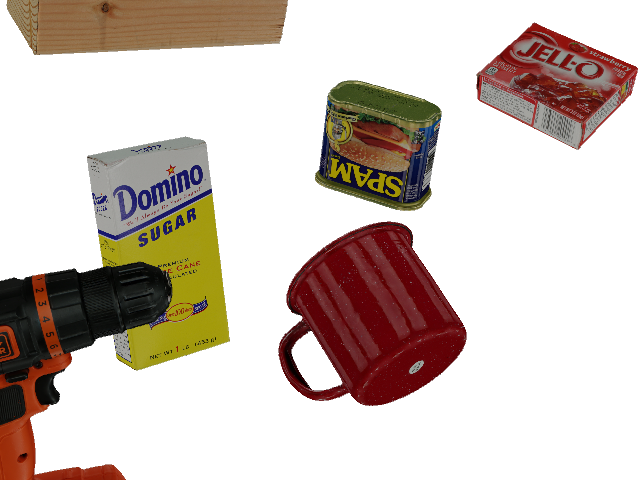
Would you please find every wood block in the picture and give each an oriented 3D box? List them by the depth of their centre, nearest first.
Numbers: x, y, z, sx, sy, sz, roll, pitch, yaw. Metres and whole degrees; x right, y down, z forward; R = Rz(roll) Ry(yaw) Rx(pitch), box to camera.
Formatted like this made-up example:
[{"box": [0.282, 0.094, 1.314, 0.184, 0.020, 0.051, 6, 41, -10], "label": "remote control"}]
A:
[{"box": [-0.134, -0.211, 0.850, 0.205, 0.091, 0.090, -8, 39, -28], "label": "wood block"}]

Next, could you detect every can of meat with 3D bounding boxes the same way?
[{"box": [0.050, -0.083, 0.923, 0.102, 0.084, 0.057, 19, 33, 19], "label": "can of meat"}]

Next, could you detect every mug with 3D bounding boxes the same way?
[{"box": [0.028, 0.055, 0.667, 0.117, 0.081, 0.093, -34, -28, 3], "label": "mug"}]

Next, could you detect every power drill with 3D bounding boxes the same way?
[{"box": [-0.174, 0.109, 0.692, 0.184, 0.188, 0.057, -12, 26, -8], "label": "power drill"}]

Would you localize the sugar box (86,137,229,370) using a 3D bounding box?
[{"box": [-0.132, 0.009, 0.882, 0.093, 0.176, 0.048, -16, 21, -32], "label": "sugar box"}]

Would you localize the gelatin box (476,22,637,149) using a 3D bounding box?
[{"box": [0.168, -0.113, 0.764, 0.089, 0.030, 0.073, 32, 58, 27], "label": "gelatin box"}]
